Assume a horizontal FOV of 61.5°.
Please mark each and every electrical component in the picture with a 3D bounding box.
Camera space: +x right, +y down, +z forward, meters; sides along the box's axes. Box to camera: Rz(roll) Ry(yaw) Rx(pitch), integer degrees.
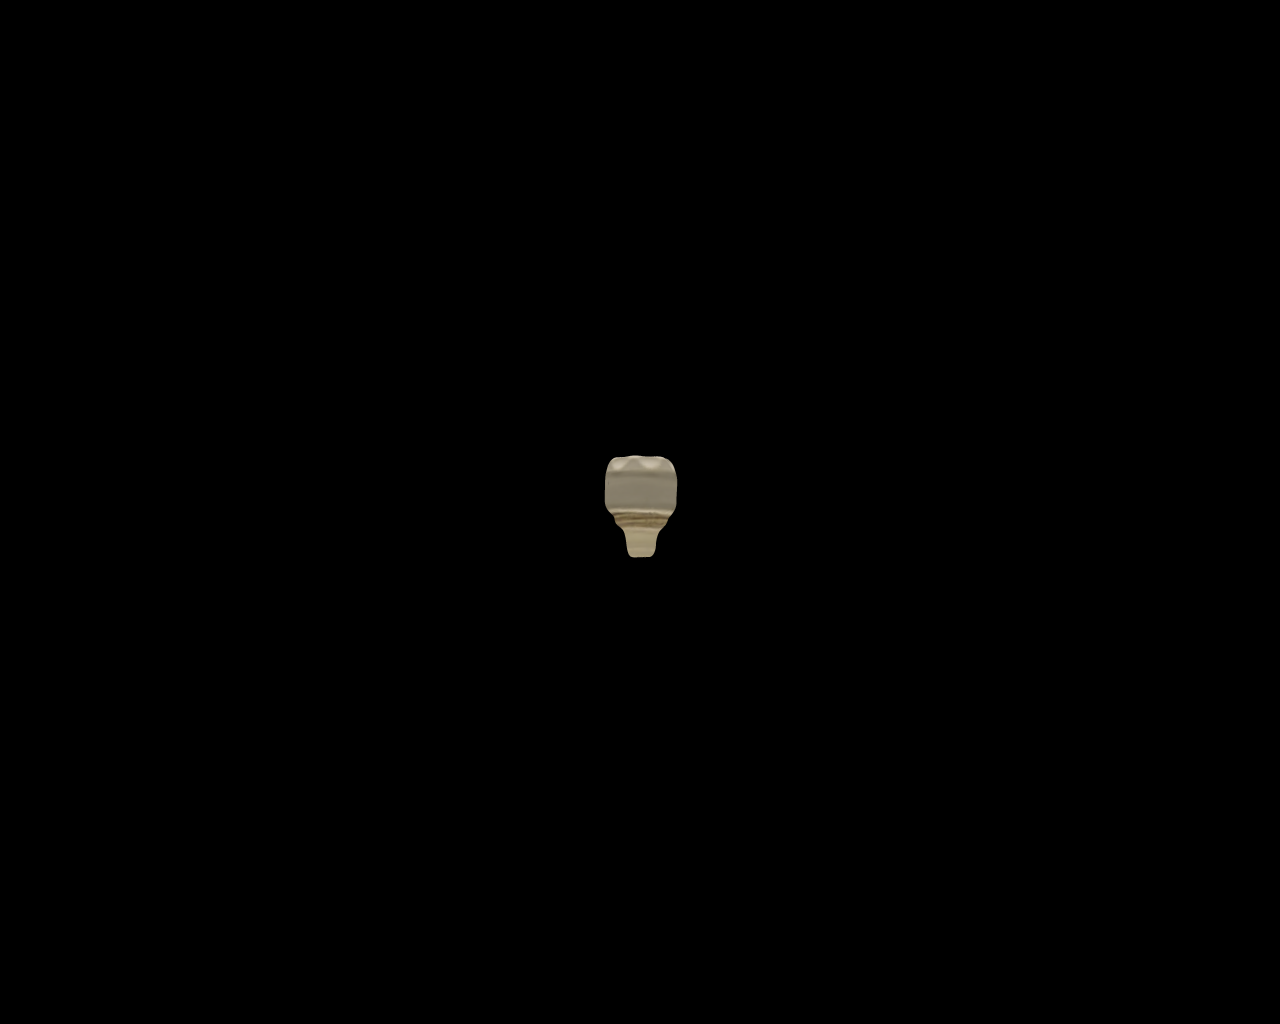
[{"bbox_3d":[0.001,-0.003,0.650,0.043,0.062,0.043,0,-3,0],"label":"electrical component"}]
